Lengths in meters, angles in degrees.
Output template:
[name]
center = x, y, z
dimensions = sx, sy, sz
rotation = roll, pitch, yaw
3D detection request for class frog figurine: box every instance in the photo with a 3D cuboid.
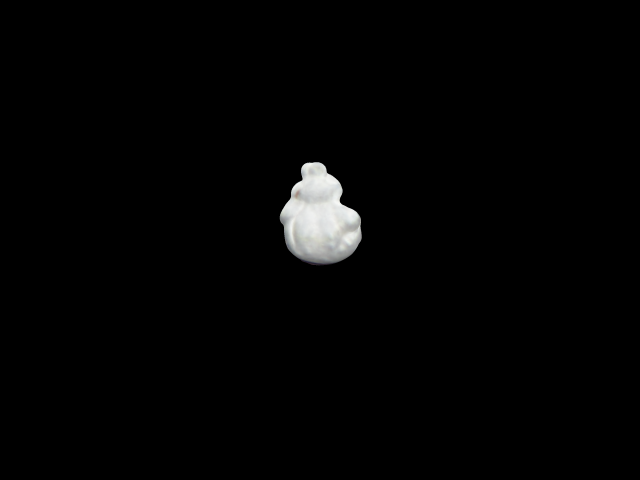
[frog figurine]
center = 0.003, -0.043, 0.850
dimensions = 0.138, 0.156, 0.125
rotation = 16, 38, 22
